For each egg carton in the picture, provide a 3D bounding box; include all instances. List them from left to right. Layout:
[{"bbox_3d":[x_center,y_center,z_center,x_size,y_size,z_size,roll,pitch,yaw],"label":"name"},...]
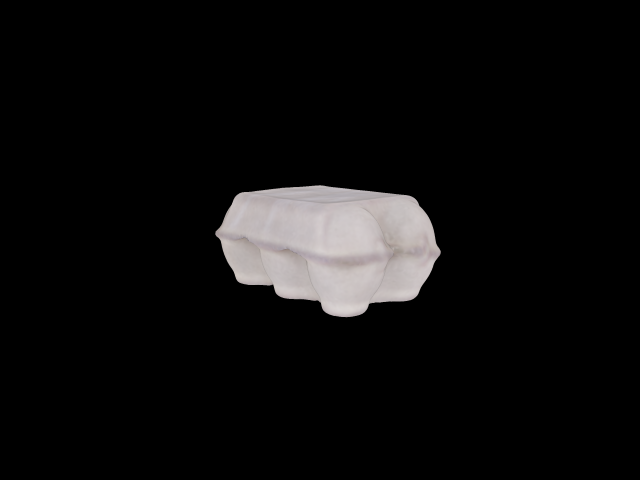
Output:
[{"bbox_3d":[0.004,0.001,0.400,0.107,0.069,0.149,-10,14,-42],"label":"egg carton"}]
